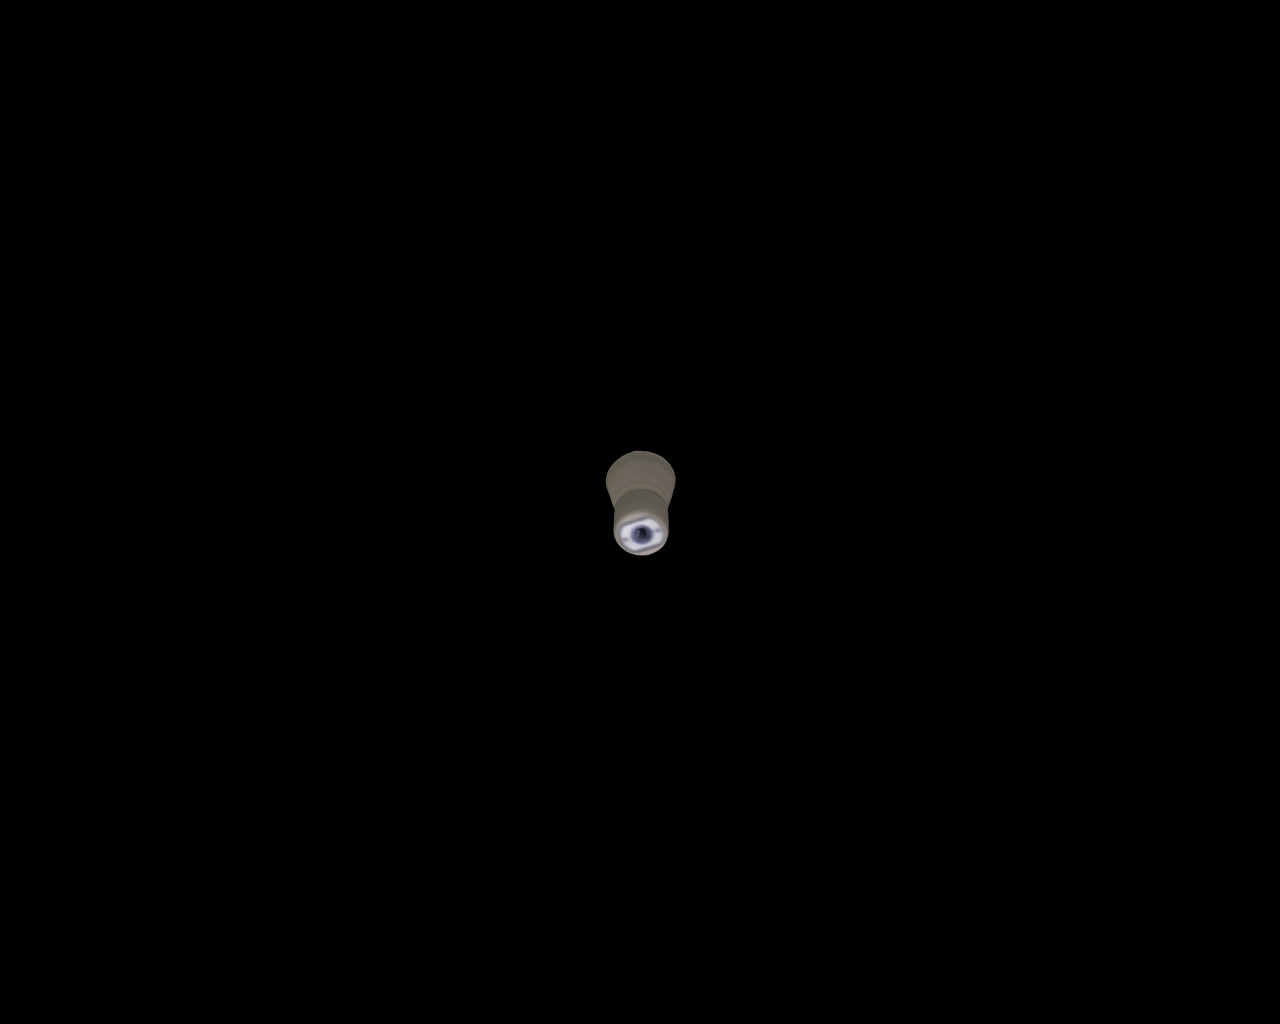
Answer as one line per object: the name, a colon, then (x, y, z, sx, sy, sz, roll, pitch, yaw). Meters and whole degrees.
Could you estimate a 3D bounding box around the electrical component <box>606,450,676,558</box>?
electrical component: (0.001, -0.003, 0.650, 0.044, 0.044, 0.065, 0, 34, 0)
